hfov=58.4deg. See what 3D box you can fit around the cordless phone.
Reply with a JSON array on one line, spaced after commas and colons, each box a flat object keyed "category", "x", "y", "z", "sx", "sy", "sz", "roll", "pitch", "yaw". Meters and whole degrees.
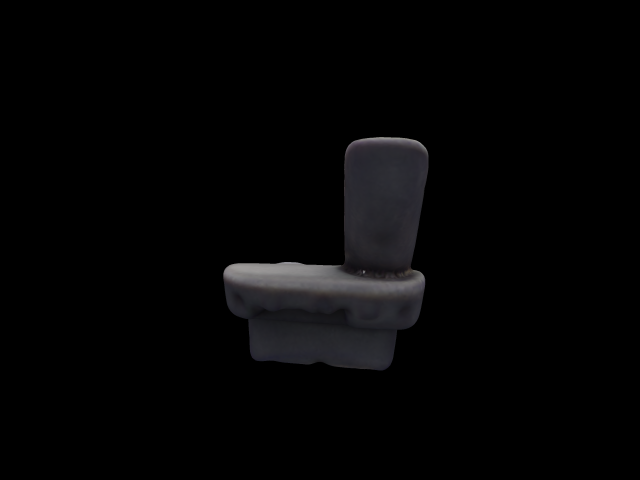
[{"category": "cordless phone", "x": 0.004, "y": 0.001, "z": 0.400, "sx": 0.147, "sy": 0.185, "sz": 0.094, "roll": 0, "pitch": 43, "yaw": 0}]
